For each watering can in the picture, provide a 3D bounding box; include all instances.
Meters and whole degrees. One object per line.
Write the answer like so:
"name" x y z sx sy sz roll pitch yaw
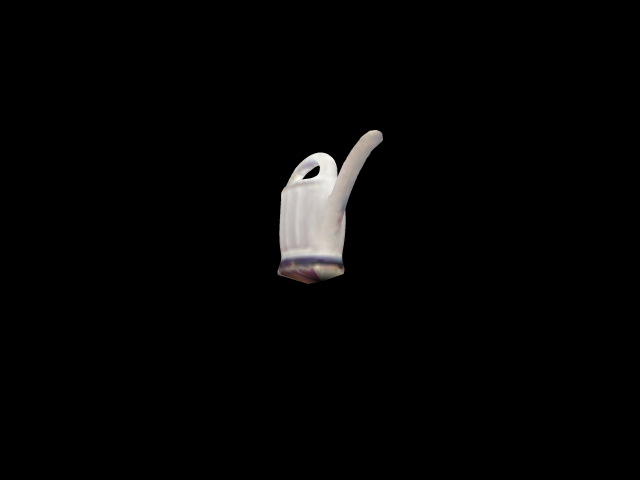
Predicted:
"watering can" 0.003 -0.043 0.850 0.104 0.226 0.345 5 -10 -24
